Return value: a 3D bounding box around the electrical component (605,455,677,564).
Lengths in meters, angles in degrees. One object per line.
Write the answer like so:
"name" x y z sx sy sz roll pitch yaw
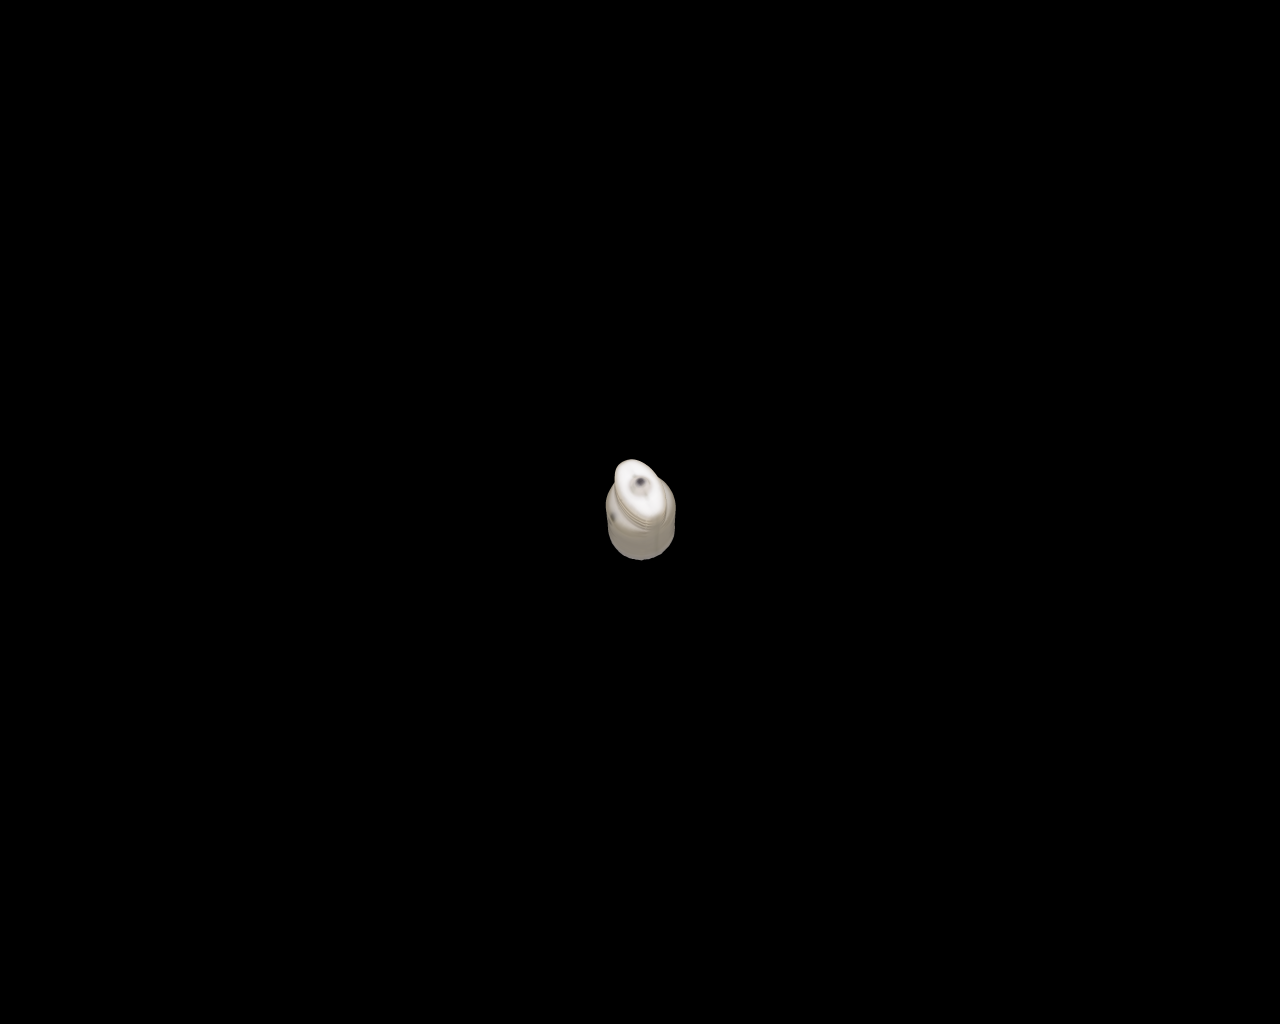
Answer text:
"electrical component" 0.001 -0.003 0.650 0.043 0.043 0.080 0 -23 0
